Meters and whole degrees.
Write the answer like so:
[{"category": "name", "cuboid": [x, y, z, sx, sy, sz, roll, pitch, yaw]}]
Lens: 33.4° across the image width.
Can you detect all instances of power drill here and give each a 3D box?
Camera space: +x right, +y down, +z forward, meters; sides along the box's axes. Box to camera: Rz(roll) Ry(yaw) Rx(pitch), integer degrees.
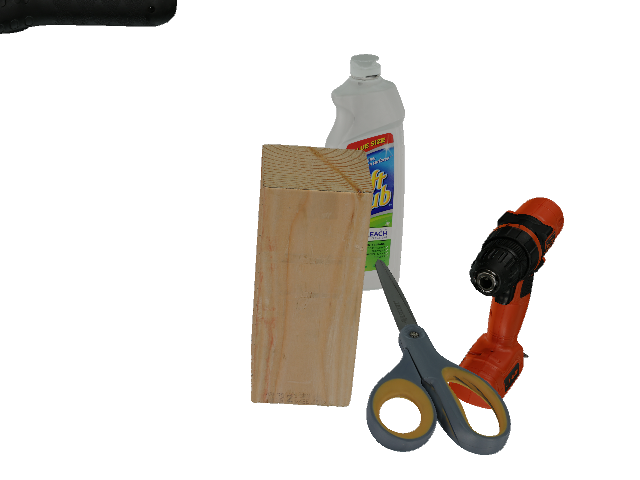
[{"category": "power drill", "cuboid": [0.173, 0.065, 1.021, 0.057, 0.188, 0.184, 23, 30, 21]}]

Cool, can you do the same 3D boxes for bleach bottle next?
[{"category": "bleach bottle", "cuboid": [0.038, -0.071, 1.133, 0.102, 0.251, 0.068, -3, 24, -4]}]

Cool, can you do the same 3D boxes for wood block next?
[{"category": "wood block", "cuboid": [-0.011, 0.031, 0.916, 0.090, 0.206, 0.091, 3, 27, -4]}]

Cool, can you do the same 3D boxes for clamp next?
[{"category": "clamp", "cuboid": [-0.173, -0.141, 0.604, 0.171, 0.039, 0.120, -6, 23, -14]}]

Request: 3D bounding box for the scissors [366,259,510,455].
[{"category": "scissors", "cuboid": [0.049, 0.075, 0.707, 0.096, 0.016, 0.202, -12, 36, -24]}]
